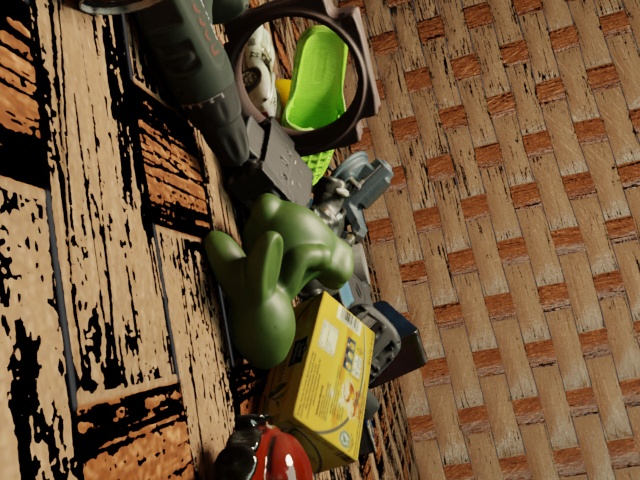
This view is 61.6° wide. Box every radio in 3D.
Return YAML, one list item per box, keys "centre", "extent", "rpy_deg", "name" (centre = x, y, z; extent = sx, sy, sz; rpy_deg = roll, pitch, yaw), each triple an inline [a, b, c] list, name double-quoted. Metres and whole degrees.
- centre: [0.109, 0.194, 1.045]
  extent: [0.230, 0.131, 0.073]
  rpy_deg: [-141, -148, -75]
  name: "radio"

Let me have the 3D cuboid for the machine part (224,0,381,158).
- centre: [-0.030, -0.216, 0.723]
  extent: [0.087, 0.201, 0.201]
  rpy_deg: [-83, 158, -59]
  name: "machine part"

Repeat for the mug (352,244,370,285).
- centre: [0.041, 0.064, 1.065]
  extent: [0.109, 0.107, 0.081]
  rpy_deg: [72, 10, -50]
  name: "mug"

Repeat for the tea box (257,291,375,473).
- centre: [0.000, 0.155, 0.603]
  extent: [0.098, 0.068, 0.170]
  rpy_deg: [43, 38, -21]
  name: "tea box"

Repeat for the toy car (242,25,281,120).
- centre: [-0.098, -0.276, 0.852]
  extent: [0.073, 0.056, 0.202]
  rpy_deg: [60, 20, -61]
  name: "toy car"

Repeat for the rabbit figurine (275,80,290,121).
- centre: [-0.034, -0.220, 0.953]
  extent: [0.173, 0.162, 0.122]
  rpy_deg: [38, 49, -48]
  name: "rabbit figurine"

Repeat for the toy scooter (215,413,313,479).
- centre: [-0.057, 0.195, 0.396]
  extent: [0.184, 0.075, 0.135]
  rpy_deg: [-76, 151, -61]
  name: "toy scooter"

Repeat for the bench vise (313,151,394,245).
- centre: [0.022, -0.109, 1.091]
  extent: [0.241, 0.223, 0.129]
  rpy_deg: [47, 19, 16]
  name: "bench vise"

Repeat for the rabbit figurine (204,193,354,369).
- centre: [-0.044, 0.044, 0.565]
  extent: [0.158, 0.121, 0.170]
  rpy_deg: [62, 32, -45]
  name: "rabbit figurine"

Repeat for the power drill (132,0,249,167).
- centre: [-0.126, -0.218, 0.566]
  extent: [0.231, 0.086, 0.207]
  rpy_deg: [64, 23, -44]
  name: "power drill"

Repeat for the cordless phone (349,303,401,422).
- centre: [0.075, 0.205, 0.853]
  extent: [0.089, 0.146, 0.184]
  rpy_deg: [30, -22, 52]
  name: "cordless phone"

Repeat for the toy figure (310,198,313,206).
- centre: [-0.011, -0.001, 0.975]
  extent: [0.058, 0.064, 0.154]
  rpy_deg: [-57, 136, -58]
  name: "toy figure"

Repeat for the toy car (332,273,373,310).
- centre: [0.030, 0.108, 0.939]
  extent: [0.161, 0.103, 0.109]
  rpy_deg: [44, 31, -55]
  name: "toy car"

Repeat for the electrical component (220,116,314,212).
- centre: [-0.065, -0.087, 0.678]
  extent: [0.134, 0.058, 0.115]
  rpy_deg: [47, 30, -38]
  name: "electrical component"

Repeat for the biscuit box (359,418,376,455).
- centre: [0.044, 0.273, 0.928]
  extent: [0.059, 0.063, 0.202]
  rpy_deg: [-83, 158, -70]
  name: "biscuit box"

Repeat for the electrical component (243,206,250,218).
- centre: [-0.079, -0.032, 0.719]
  extent: [0.063, 0.021, 0.094]
  rpy_deg: [-29, 98, -81]
  name: "electrical component"

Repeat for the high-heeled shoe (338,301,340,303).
- centre: [0.000, 0.173, 0.751]
  extent: [0.249, 0.086, 0.145]
  rpy_deg: [-35, 113, -74]
  name: "high-heeled shoe"

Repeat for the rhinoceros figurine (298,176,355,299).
- centre: [-0.002, -0.002, 0.822]
  extent: [0.112, 0.073, 0.190]
  rpy_deg: [25, 78, -59]
  name: "rhinoceros figurine"
